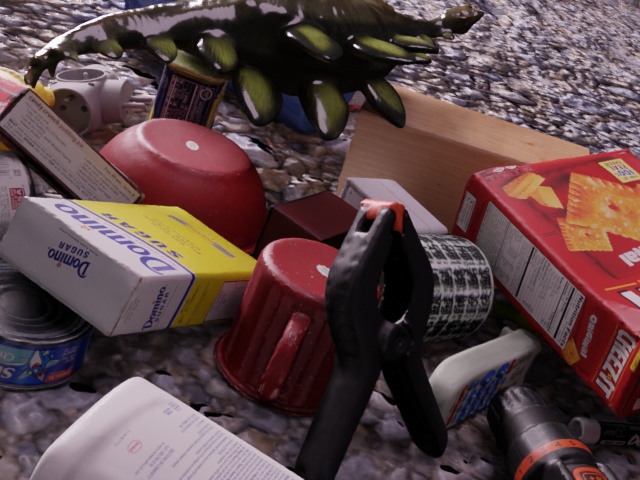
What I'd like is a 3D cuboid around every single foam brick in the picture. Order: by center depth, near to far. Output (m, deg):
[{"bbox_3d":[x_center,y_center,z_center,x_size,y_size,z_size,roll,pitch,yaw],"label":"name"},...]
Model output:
[{"bbox_3d":[-0.005,0.001,0.824,0.051,0.053,0.078,34,29,23],"label":"foam brick"}]

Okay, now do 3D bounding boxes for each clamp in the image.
[{"bbox_3d":[0.042,0.063,0.635,0.039,0.171,0.120,11,3,39],"label":"clamp"}]

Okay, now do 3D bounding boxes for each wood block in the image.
[{"bbox_3d":[0.129,-0.062,0.961,0.206,0.091,0.090,18,29,4],"label":"wood block"}]

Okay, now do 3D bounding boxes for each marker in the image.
[{"bbox_3d":[0.233,0.143,0.777,0.121,0.020,0.020,9,29,-26],"label":"marker"}]

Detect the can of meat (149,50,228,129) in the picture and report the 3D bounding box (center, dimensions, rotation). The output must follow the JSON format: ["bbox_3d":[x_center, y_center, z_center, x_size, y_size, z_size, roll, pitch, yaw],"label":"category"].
[{"bbox_3d":[-0.115,-0.127,0.948,0.057,0.084,0.102,20,26,-4],"label":"can of meat"}]

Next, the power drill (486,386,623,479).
[{"bbox_3d":[0.210,0.165,0.676,0.187,0.057,0.184,9,29,-22],"label":"power drill"}]

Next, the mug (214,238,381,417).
[{"bbox_3d":[-0.015,0.057,0.672,0.093,0.082,0.117,25,26,5],"label":"mug"}]

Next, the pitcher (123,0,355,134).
[{"bbox_3d":[-0.069,-0.221,1.110,0.243,0.149,0.144,35,17,18],"label":"pitcher"}]

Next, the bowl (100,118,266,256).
[{"bbox_3d":[-0.106,-0.051,0.841,0.162,0.055,0.162,18,25,-9],"label":"bowl"}]

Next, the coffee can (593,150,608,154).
[{"bbox_3d":[0.307,-0.009,1.034,0.140,0.103,0.102,37,29,29],"label":"coffee can"}]

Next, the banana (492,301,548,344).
[{"bbox_3d":[0.240,0.067,0.907,0.197,0.037,0.070,3,34,-35],"label":"banana"}]

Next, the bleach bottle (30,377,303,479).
[{"bbox_3d":[-0.010,0.162,0.497,0.251,0.068,0.102,29,27,9],"label":"bleach bottle"}]

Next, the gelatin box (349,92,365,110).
[{"bbox_3d":[0.014,-0.175,1.208,0.089,0.030,0.073,-7,36,-45],"label":"gelatin box"}]

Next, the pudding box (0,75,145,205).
[{"bbox_3d":[-0.183,-0.061,0.730,0.113,0.039,0.090,44,-9,-32],"label":"pudding box"}]

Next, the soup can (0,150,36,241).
[{"bbox_3d":[-0.238,-0.023,0.665,0.102,0.069,0.069,-4,36,-43],"label":"soup can"}]

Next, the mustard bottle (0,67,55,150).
[{"bbox_3d":[-0.265,-0.092,0.788,0.096,0.058,0.191,32,27,16],"label":"mustard bottle"}]

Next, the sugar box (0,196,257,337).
[{"bbox_3d":[-0.109,0.014,0.671,0.093,0.048,0.176,33,9,18],"label":"sugar box"}]

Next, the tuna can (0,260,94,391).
[{"bbox_3d":[-0.175,0.047,0.618,0.086,0.034,0.086,18,26,-9],"label":"tuna can"}]

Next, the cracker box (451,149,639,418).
[{"bbox_3d":[0.225,0.020,0.790,0.163,0.072,0.214,-9,39,-26],"label":"cracker box"}]
